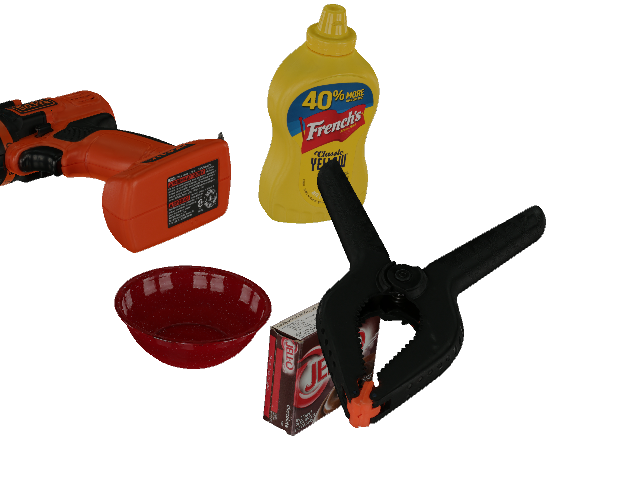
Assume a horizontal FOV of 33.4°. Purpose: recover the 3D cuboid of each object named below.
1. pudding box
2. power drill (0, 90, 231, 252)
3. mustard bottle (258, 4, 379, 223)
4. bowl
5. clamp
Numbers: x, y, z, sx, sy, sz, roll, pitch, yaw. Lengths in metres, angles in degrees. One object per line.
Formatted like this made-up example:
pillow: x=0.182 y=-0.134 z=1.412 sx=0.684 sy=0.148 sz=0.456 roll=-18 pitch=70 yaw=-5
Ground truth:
pudding box: x=0.003 y=0.098 z=0.891 sx=0.039 sy=0.090 sz=0.113 roll=23 pitch=30 yaw=31
power drill: x=-0.169 y=-0.050 z=0.717 sx=0.188 sy=0.057 sz=0.184 roll=20 pitch=32 yaw=32
mustard bottle: x=0.002 y=-0.108 z=0.909 sx=0.096 sy=0.192 sz=0.058 roll=-8 pitch=37 yaw=-21
bowl: x=-0.133 y=0.086 z=1.112 sx=0.162 sy=0.055 sz=0.162 roll=5 pitch=26 yaw=-3
clamp: x=0.044 y=0.028 z=0.707 sx=0.165 sy=0.209 sz=0.036 roll=18 pitch=-40 yaw=15
